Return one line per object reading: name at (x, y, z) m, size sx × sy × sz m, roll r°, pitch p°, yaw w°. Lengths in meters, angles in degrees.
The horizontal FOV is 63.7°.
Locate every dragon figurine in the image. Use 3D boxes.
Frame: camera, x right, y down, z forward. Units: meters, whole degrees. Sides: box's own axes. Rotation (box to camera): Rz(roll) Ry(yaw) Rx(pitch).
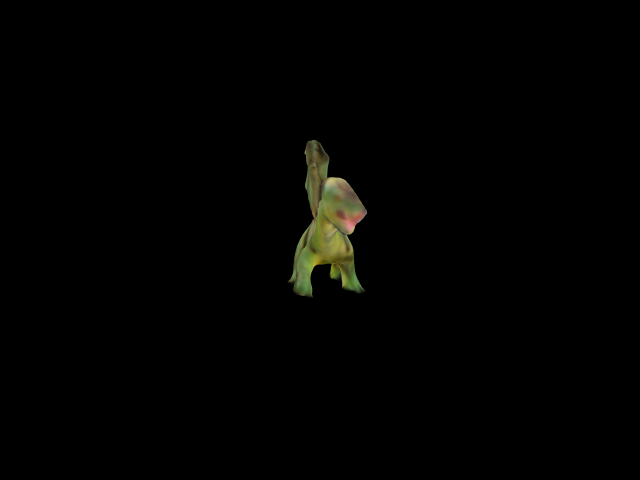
dragon figurine at (0.003, -0.043, 0.850) m, size 0.122 × 0.241 × 0.413 m, roll -2°, pitch 9°, yaw -11°
